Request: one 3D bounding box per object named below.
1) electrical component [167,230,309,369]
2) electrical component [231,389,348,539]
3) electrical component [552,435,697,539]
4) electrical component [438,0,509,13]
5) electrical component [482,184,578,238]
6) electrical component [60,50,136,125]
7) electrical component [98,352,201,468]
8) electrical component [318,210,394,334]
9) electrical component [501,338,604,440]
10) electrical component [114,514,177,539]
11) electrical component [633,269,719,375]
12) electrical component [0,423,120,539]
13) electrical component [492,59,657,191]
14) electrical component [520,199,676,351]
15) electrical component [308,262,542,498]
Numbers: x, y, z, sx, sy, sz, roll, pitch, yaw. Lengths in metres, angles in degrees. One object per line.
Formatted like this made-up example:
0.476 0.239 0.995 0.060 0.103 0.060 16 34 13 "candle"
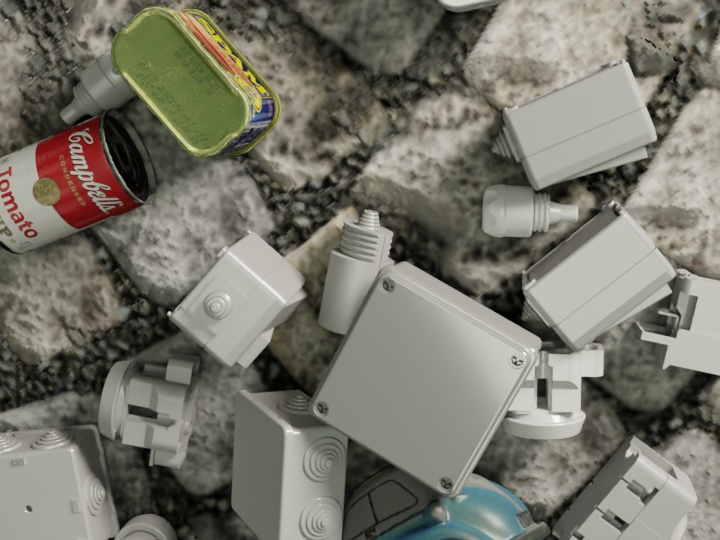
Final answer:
-0.078 0.022 0.709 0.061 0.096 0.061 41 102 -2 "electrical component"
-0.048 0.133 0.726 0.048 0.100 0.099 -2 102 -27 "electrical component"
0.180 0.167 0.725 0.056 0.050 0.089 37 103 1 "electrical component"
0.066 -0.211 0.667 0.054 0.059 0.095 -10 99 9 "electrical component"
0.111 -0.038 0.705 0.061 0.035 0.035 3 100 5 "electrical component"
-0.177 -0.120 0.729 0.061 0.035 0.035 -35 94 14 "electrical component"
-0.147 0.095 0.752 0.057 0.058 0.078 10 101 3 "electrical component"
0.000 0.000 0.722 0.043 0.043 0.081 12 101 5 "electrical component"
0.120 0.078 0.714 0.078 0.058 0.057 1 97 7 "electrical component"
-0.159 0.205 0.774 0.045 0.055 0.045 1 100 7 "electrical component"
0.224 0.035 0.700 0.081 0.042 0.063 12 98 5 "electrical component"
-0.231 0.164 0.779 0.100 0.048 0.099 -7 100 8 "electrical component"
0.132 -0.086 0.680 0.096 0.061 0.061 -23 96 11 "electrical component"
0.149 0.010 0.695 0.096 0.061 0.061 -40 93 12 "electrical component"
0.041 0.066 0.674 0.109 0.056 0.108 30 103 10 "electrical component"
